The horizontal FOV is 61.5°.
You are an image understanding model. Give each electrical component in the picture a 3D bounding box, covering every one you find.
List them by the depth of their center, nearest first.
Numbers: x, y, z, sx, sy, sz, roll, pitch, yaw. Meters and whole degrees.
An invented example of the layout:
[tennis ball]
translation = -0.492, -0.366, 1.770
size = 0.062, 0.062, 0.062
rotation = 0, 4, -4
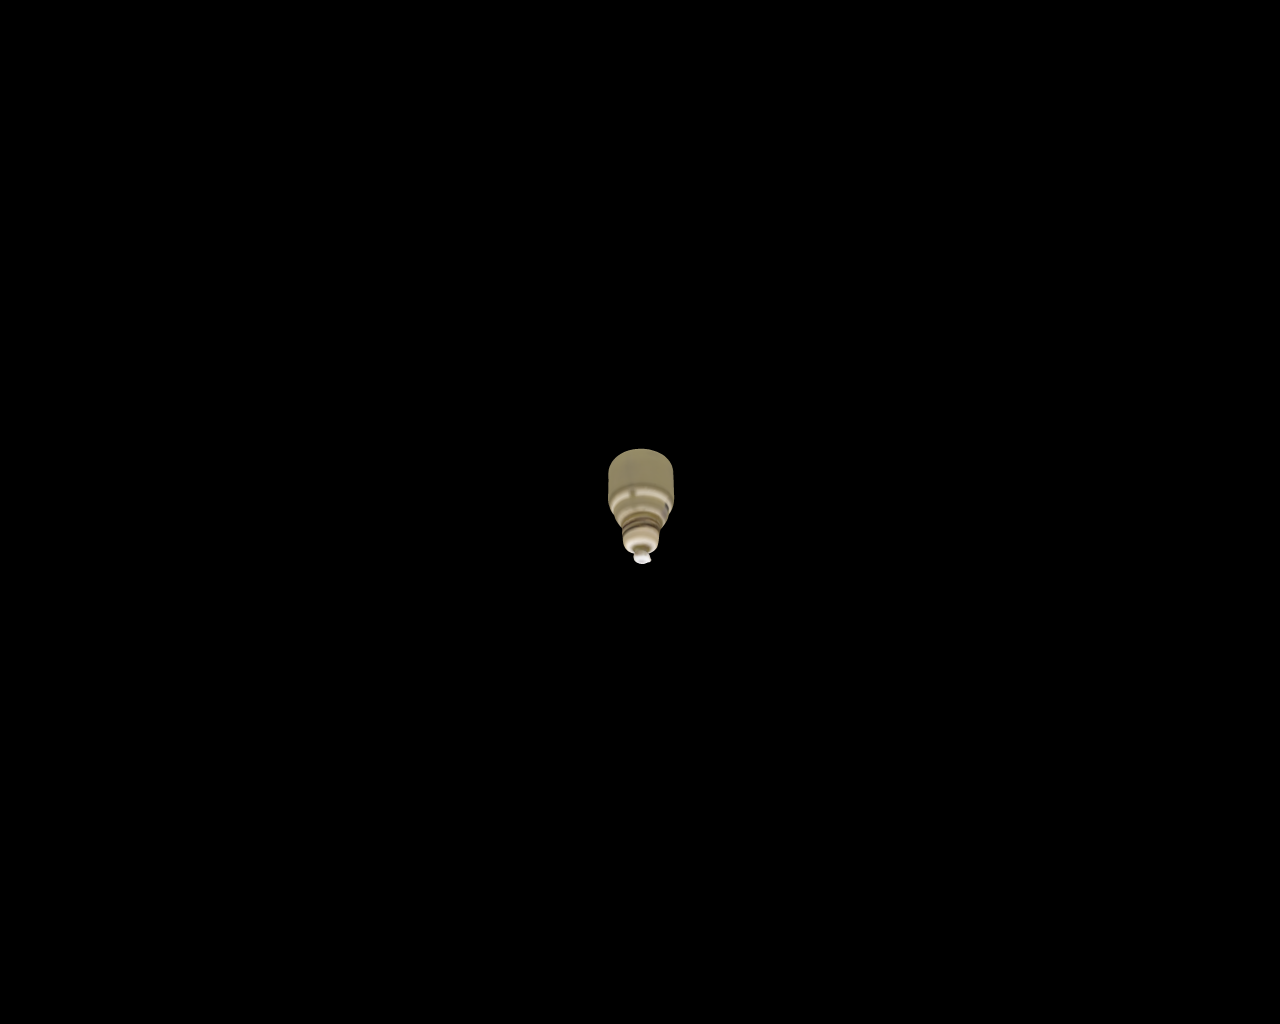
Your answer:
[electrical component]
translation = 0.001, -0.003, 0.650
size = 0.040, 0.078, 0.040
rotation = 0, -36, 0
